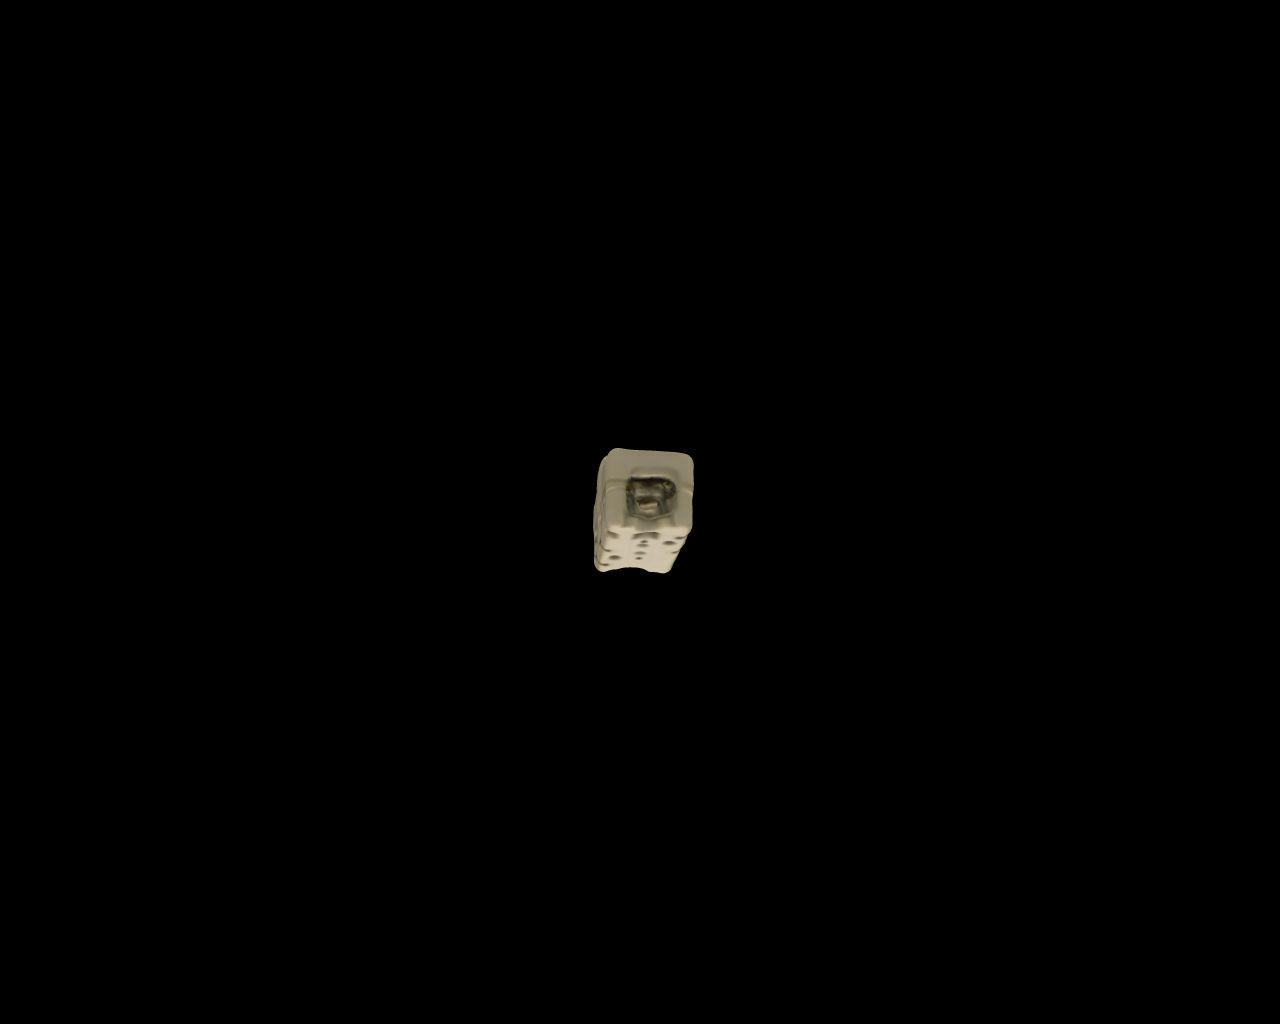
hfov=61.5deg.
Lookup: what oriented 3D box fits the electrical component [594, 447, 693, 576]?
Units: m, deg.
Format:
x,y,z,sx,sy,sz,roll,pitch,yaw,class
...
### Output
x,y,z,sx,sy,sz,roll,pitch,yaw,class
0.001,-0.003,0.650,0.050,0.056,0.089,3,-22,-7,electrical component
